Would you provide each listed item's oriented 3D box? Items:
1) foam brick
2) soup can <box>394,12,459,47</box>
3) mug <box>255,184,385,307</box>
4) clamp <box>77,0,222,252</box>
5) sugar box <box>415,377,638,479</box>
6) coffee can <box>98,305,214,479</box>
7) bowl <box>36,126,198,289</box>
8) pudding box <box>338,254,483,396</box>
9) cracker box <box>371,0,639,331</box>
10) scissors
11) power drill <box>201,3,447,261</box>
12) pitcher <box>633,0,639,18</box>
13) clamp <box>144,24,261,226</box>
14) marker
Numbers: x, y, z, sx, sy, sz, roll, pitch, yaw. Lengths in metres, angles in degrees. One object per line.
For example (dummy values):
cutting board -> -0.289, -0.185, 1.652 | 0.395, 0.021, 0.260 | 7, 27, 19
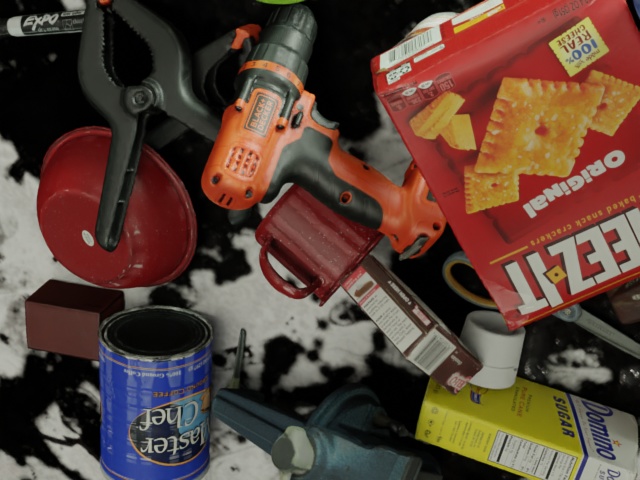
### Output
foam brick -> -0.228, 0.075, 0.993 | 0.078, 0.053, 0.051 | 9, 113, 13
soup can -> 0.088, -0.129, 0.792 | 0.068, 0.102, 0.068 | 6, 112, 14
mug -> -0.006, 0.001, 0.868 | 0.081, 0.117, 0.093 | 41, 144, 3
clamp -> -0.145, -0.103, 0.857 | 0.164, 0.036, 0.210 | -29, 87, 9
sugar box -> 0.172, 0.155, 0.885 | 0.176, 0.093, 0.048 | 15, 115, 9
coffee can -> -0.149, 0.144, 0.969 | 0.103, 0.102, 0.140 | 9, 113, 13
bowl -> -0.189, -0.015, 0.928 | 0.162, 0.055, 0.162 | 12, 124, 19
pudding box -> 0.073, 0.068, 0.842 | 0.039, 0.113, 0.090 | -44, 55, 1
cracker box -> 0.154, -0.061, 0.720 | 0.164, 0.072, 0.213 | -25, 116, 15
scissors -> 0.201, 0.037, 0.873 | 0.202, 0.016, 0.096 | 17, 115, 9
power drill -> 0.018, -0.080, 0.824 | 0.187, 0.184, 0.057 | 23, 156, -7
pitcher -> 0.294, -0.071, 0.636 | 0.149, 0.144, 0.243 | -23, 106, 31
clamp -> -0.097, -0.105, 0.893 | 0.120, 0.039, 0.172 | 19, 114, 6
marker -> -0.235, -0.185, 0.912 | 0.121, 0.020, 0.020 | -1, 110, 17
